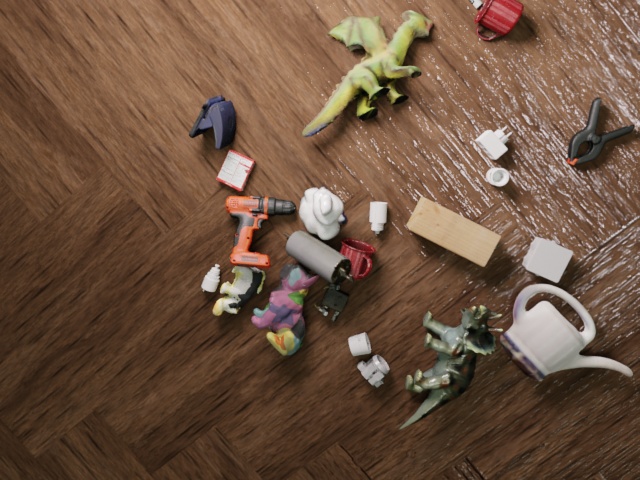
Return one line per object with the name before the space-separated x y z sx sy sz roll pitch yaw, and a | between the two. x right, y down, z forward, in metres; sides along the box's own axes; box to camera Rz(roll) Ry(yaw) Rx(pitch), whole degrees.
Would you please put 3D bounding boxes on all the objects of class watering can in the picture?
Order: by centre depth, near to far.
watering can | 0.611 0.274 1.311 0.223 0.105 0.347 -43 91 9

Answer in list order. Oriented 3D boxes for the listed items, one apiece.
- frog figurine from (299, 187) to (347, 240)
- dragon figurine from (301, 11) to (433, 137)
frog figurine | 0.004 -0.065 1.289 0.122 0.160 0.137 -14 97 8
dragon figurine | 0.101 -0.440 1.285 0.409 0.121 0.245 -23 78 5
